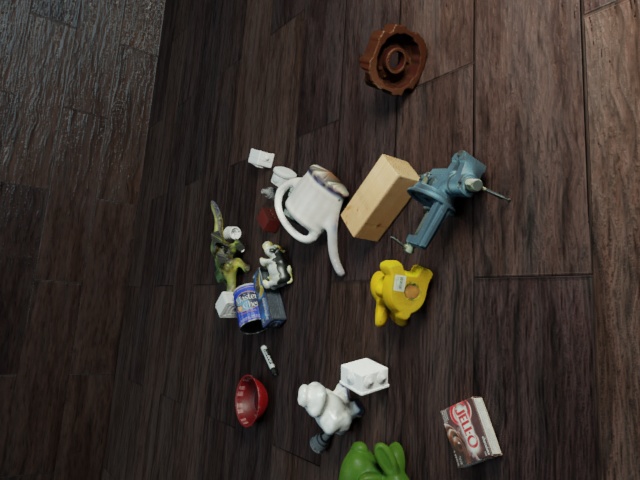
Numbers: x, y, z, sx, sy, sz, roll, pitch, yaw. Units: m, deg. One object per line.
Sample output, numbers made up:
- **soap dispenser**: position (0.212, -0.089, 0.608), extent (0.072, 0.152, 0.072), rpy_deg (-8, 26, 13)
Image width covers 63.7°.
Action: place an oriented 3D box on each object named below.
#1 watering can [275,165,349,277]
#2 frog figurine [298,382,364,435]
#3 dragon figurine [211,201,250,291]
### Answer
- **watering can**: position (0.005, -0.076, 1.501), extent (0.352, 0.104, 0.222), rpy_deg (44, 108, 27)
- **frog figurine**: position (0.009, 0.426, 1.302), extent (0.120, 0.159, 0.140), rpy_deg (-57, 41, 31)
- **dragon figurine**: position (-0.379, 0.075, 1.971), extent (0.237, 0.122, 0.418), rpy_deg (-55, 47, 47)
